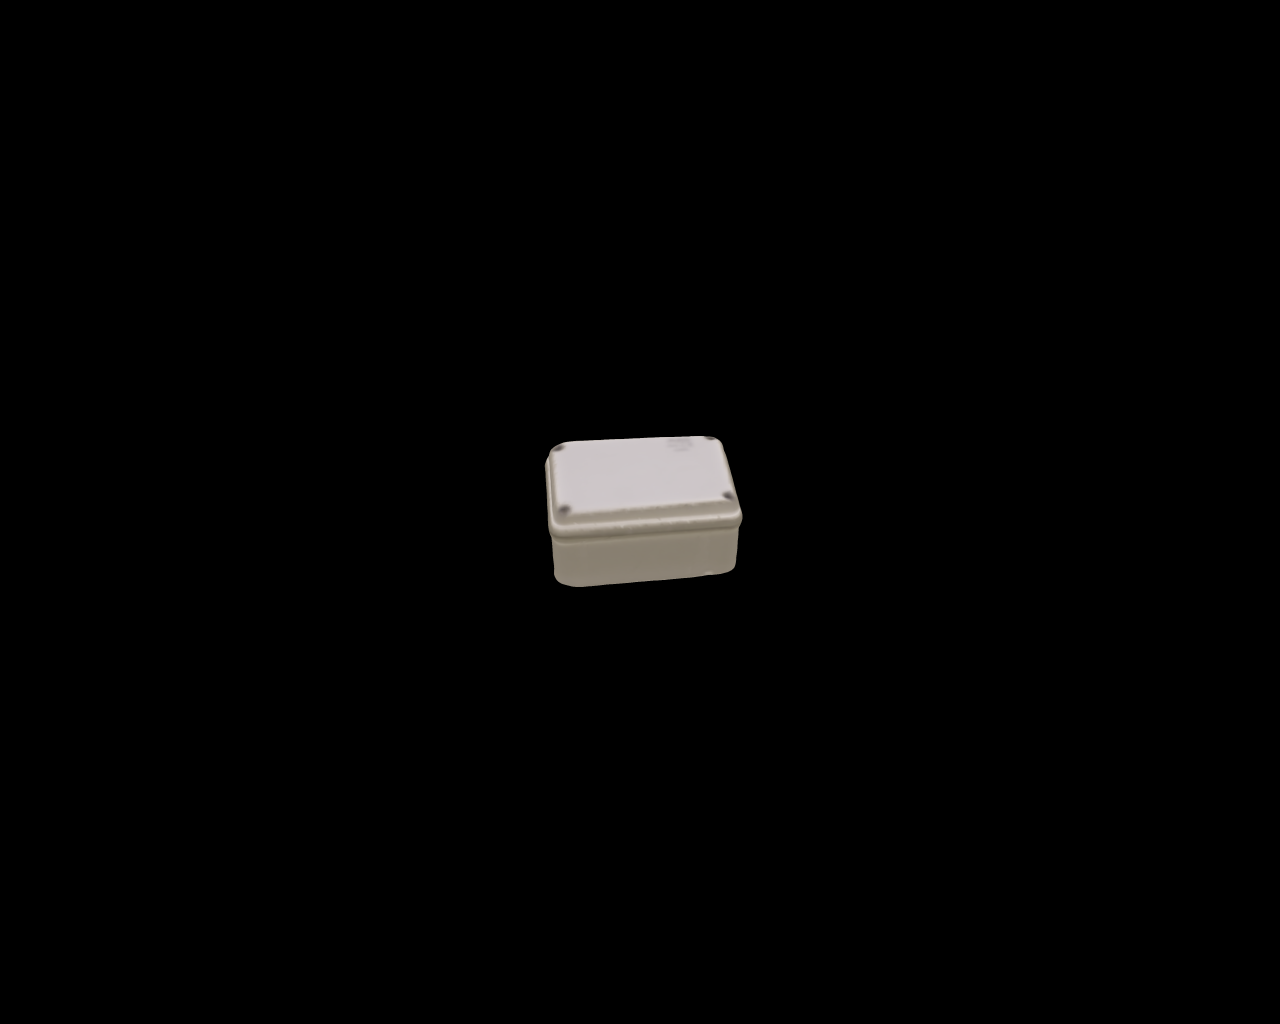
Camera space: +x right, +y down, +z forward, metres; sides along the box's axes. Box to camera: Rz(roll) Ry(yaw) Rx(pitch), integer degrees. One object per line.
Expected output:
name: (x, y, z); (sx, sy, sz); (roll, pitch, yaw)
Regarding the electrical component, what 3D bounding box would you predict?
electrical component: (0.001, -0.003, 0.650); (0.113, 0.057, 0.078); (-4, 39, -4)
